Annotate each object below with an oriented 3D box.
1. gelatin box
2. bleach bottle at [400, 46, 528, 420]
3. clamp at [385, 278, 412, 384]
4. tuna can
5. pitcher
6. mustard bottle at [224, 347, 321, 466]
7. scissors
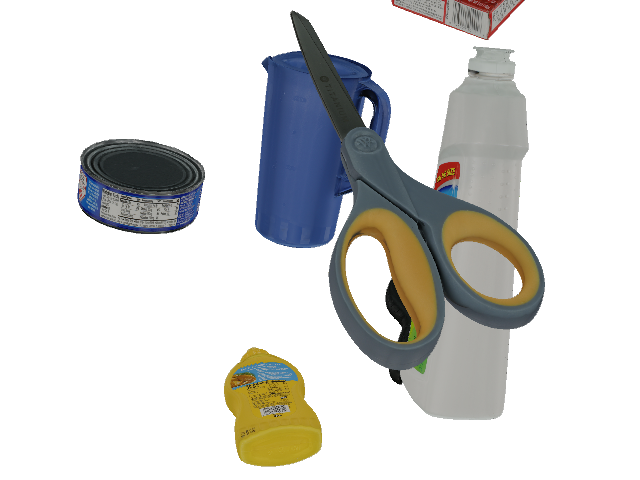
[{"bbox_3d":[0.109,-0.198,0.820,0.089,0.030,0.073,27,55,25],"label":"gelatin box"},{"bbox_3d":[0.105,-0.008,0.746,0.068,0.251,0.102,3,13,-7],"label":"bleach bottle"},{"bbox_3d":[0.126,0.083,1.148,0.120,0.171,0.039,3,-44,-8],"label":"clamp"},{"bbox_3d":[-0.125,-0.038,0.741,0.086,0.034,0.086,10,26,-5],"label":"tuna can"},{"bbox_3d":[-0.008,-0.115,1.380,0.144,0.243,0.149,2,23,-17],"label":"pitcher"},{"bbox_3d":[-0.064,0.185,1.261,0.096,0.058,0.192,-8,29,-10],"label":"mustard bottle"},{"bbox_3d":[0.038,-0.031,0.464,0.096,0.202,0.016,3,-40,-9],"label":"scissors"}]
